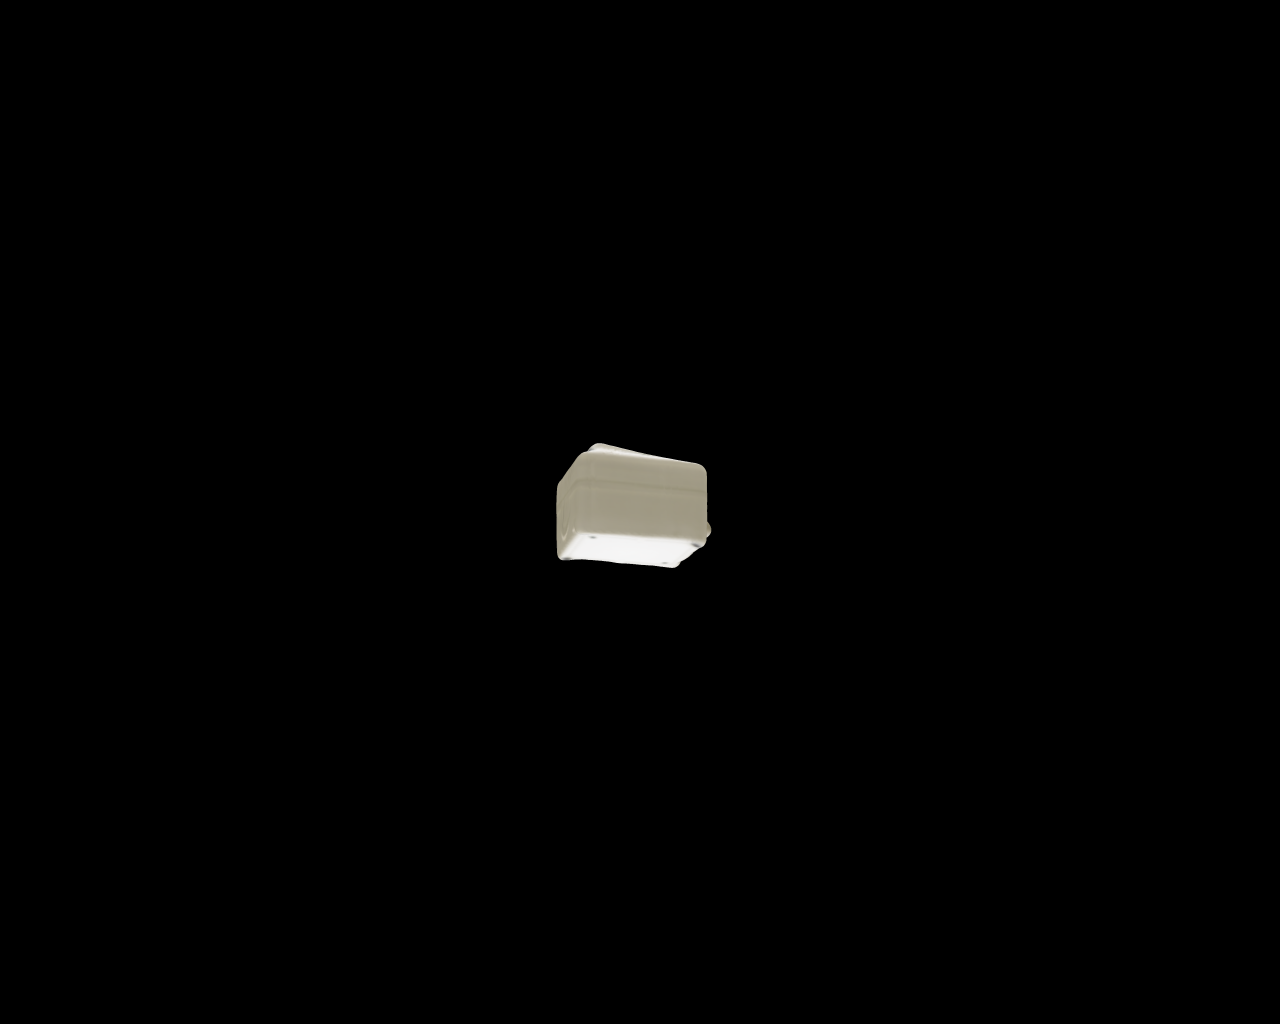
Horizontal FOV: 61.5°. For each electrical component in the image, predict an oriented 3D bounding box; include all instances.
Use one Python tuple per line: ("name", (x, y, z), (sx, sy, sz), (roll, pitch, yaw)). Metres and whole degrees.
("electrical component", (0.001, -0.003, 0.650), (0.096, 0.061, 0.061), (6, -19, -16))
